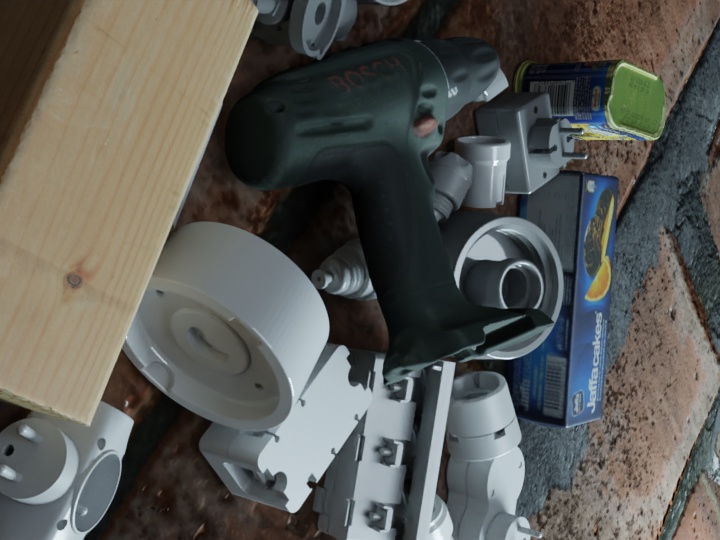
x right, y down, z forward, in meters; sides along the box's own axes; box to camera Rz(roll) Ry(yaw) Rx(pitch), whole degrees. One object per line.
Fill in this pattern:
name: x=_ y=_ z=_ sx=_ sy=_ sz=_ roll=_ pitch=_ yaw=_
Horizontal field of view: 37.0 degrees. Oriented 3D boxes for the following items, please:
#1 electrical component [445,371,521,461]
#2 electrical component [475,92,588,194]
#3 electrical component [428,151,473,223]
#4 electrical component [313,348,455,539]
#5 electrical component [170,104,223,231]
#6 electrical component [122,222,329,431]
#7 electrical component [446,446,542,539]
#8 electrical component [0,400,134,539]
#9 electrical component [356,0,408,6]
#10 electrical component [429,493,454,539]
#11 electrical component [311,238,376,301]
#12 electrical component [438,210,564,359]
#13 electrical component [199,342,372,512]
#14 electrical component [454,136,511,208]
electrical component: x=0.087 y=0.106 z=0.789 sx=0.055 sy=0.055 sz=0.047 roll=-32 pitch=115 yaw=-44
electrical component: x=0.133 y=-0.094 z=0.798 sx=0.047 sy=0.077 sz=0.065 roll=-34 pitch=120 yaw=-43
electrical component: x=0.053 y=-0.050 z=0.741 sx=0.035 sy=0.035 sz=0.061 roll=44 pitch=64 yaw=-44
electrical component: x=0.015 y=0.114 z=0.693 sx=0.063 sy=0.079 sz=0.121 roll=11 pitch=86 yaw=-29
electrical component: x=-0.100 y=-0.065 z=0.546 sx=0.043 sy=0.043 sz=0.081 roll=35 pitch=69 yaw=-47
electrical component: x=-0.067 y=0.024 z=0.553 sx=0.060 sy=0.108 sz=0.108 roll=-56 pitch=134 yaw=-38
electrical component: x=0.102 y=0.199 z=0.804 sx=0.052 sy=0.074 sz=0.138 roll=11 pitch=87 yaw=-50
electrical component: x=-0.146 y=0.092 z=0.498 sx=0.079 sy=0.044 sz=0.077 roll=75 pitch=35 yaw=-66
electrical component: x=0.005 y=-0.212 z=0.656 sx=0.099 sy=0.064 sz=0.099 roll=-32 pitch=133 yaw=-43
electrical component: x=0.046 y=0.189 z=0.757 sx=0.045 sy=0.045 sz=0.055 roll=-43 pitch=126 yaw=-38
electrical component: x=0.000 y=0.000 z=0.679 sx=0.078 sy=0.040 sz=0.040 roll=-13 pitch=105 yaw=-49
electrical component: x=0.094 y=0.012 z=0.753 sx=0.108 sy=0.060 sz=0.108 roll=-1 pitch=93 yaw=-31
electrical component: x=-0.045 y=0.086 z=0.624 sx=0.089 sy=0.056 sz=0.050 roll=-53 pitch=132 yaw=-32
electrical component: x=0.088 y=-0.071 z=0.777 sx=0.040 sy=0.040 sz=0.046 roll=-19 pitch=115 yaw=-48
